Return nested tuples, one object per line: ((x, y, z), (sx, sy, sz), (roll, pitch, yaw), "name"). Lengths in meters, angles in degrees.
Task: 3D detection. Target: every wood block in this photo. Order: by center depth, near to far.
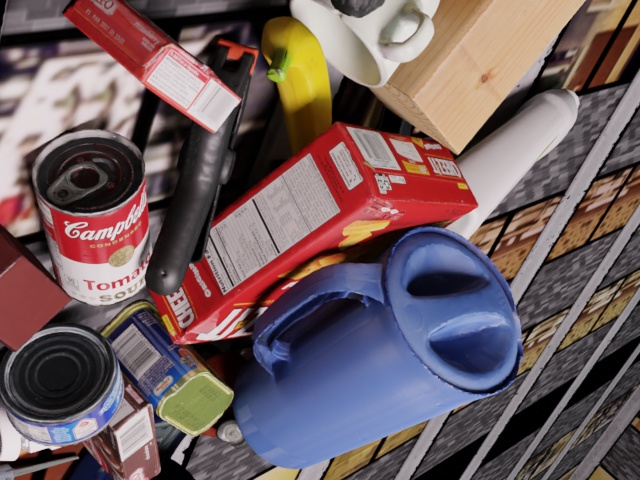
((0.123, -0.181, 0.795), (0.206, 0.090, 0.090), (-51, 141, 1), "wood block")

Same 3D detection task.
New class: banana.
((-0.017, -0.105, 0.751), (0.197, 0.037, 0.069), (64, 40, -71), "banana")

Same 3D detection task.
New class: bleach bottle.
((0.186, -0.083, 1.079), (0.250, 0.068, 0.103), (-40, 174, -37), "bleach bottle")

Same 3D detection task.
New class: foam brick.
((-0.201, 0.025, 0.663), (0.051, 0.053, 0.078), (-43, 154, -9), "foam brick")

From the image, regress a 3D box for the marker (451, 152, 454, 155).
((0.089, -0.060, 1.029), (0.121, 0.020, 0.020), (-41, 154, -13), "marker")

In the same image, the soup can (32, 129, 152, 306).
((-0.143, -0.012, 0.683), (0.068, 0.068, 0.102), (-34, 153, -26), "soup can")

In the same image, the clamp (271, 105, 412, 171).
((0.057, -0.074, 0.926), (0.164, 0.036, 0.209), (-47, 147, 0), "clamp")

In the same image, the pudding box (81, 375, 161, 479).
((-0.168, 0.137, 0.833), (0.039, 0.090, 0.113), (-35, 151, -29), "pudding box")

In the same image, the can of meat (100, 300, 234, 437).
((-0.123, 0.106, 0.864), (0.057, 0.084, 0.102), (-44, 154, -5), "can of meat")

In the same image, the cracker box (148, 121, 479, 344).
((-0.005, 0.001, 0.832), (0.214, 0.072, 0.163), (-36, 161, 28), "cracker box")

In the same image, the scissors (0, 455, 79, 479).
((-0.248, 0.178, 0.835), (0.201, 0.016, 0.096), (-12, 154, -51), "scissors")

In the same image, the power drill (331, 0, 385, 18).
((-0.012, -0.202, 0.578), (0.187, 0.057, 0.185), (-10, 137, -33), "power drill")

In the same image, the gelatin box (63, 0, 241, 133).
((-0.094, -0.106, 0.616), (0.030, 0.073, 0.089), (-50, 154, 4), "gelatin box")

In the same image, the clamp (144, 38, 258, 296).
((-0.078, -0.048, 0.727), (0.120, 0.039, 0.171), (-149, -102, -83), "clamp")

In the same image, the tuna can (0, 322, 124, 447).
((-0.184, 0.102, 0.761), (0.086, 0.086, 0.034), (-35, 150, -25), "tuna can")

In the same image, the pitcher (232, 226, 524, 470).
((0.025, 0.095, 0.845), (0.243, 0.149, 0.144), (-37, 178, 44), "pitcher")
